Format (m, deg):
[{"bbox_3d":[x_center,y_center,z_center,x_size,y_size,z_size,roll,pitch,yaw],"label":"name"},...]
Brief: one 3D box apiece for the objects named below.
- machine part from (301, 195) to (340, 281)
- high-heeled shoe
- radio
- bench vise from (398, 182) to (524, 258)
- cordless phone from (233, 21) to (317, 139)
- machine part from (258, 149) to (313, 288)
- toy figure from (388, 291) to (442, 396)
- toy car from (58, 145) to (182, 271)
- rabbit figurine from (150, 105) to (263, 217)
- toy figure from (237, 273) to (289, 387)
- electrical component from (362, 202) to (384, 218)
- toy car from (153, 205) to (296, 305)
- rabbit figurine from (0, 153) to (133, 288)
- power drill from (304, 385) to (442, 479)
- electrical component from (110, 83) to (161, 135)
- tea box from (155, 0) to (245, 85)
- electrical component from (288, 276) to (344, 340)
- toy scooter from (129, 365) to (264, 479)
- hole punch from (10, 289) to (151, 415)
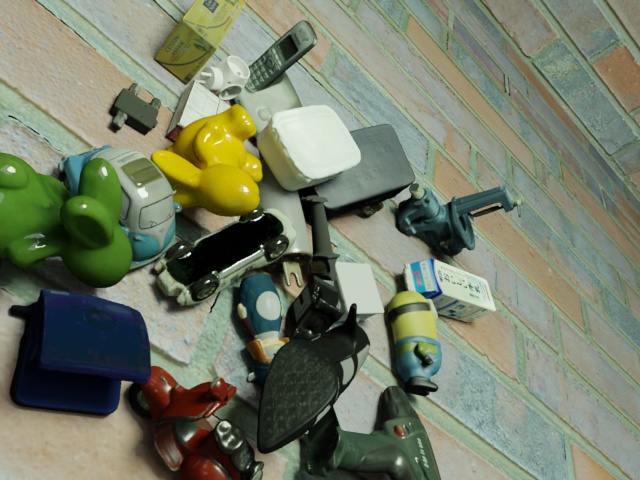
[{"bbox_3d":[-0.002,-0.003,0.847,0.039,0.084,0.138,-5,86,-25],"label":"machine part"},{"bbox_3d":[-0.007,0.181,0.657,0.086,0.145,0.249,25,45,20],"label":"high-heeled shoe"},{"bbox_3d":[0.055,-0.122,0.966,0.229,0.073,0.131,-20,80,-31],"label":"radio"},{"bbox_3d":[0.290,-0.062,1.111,0.223,0.241,0.129,55,31,-29],"label":"bench vise"},{"bbox_3d":[-0.057,-0.263,0.909,0.088,0.184,0.146,-11,73,-55],"label":"cordless phone"},{"bbox_3d":[-0.065,-0.040,0.830,0.079,0.079,0.243,9,59,-43],"label":"machine part"},{"bbox_3d":[0.163,0.171,0.925,0.089,0.082,0.180,32,47,-31],"label":"toy figure"},{"bbox_3d":[-0.229,-0.054,0.645,0.161,0.103,0.109,57,37,-3],"label":"toy car"},{"bbox_3d":[-0.143,-0.095,0.722,0.162,0.121,0.173,-9,43,-23],"label":"rabbit figurine"},{"bbox_3d":[-0.076,0.124,0.724,0.064,0.057,0.154,-10,69,-9],"label":"toy figure"},{"bbox_3d":[0.078,-0.093,1.050,0.102,0.045,0.078,44,11,-19],"label":"electrical component"},{"bbox_3d":[-0.121,0.018,0.712,0.202,0.056,0.073,-30,70,-31],"label":"toy car"},{"bbox_3d":[-0.263,-0.018,0.546,0.170,0.159,0.121,31,35,-32],"label":"rabbit figurine"},{"bbox_3d":[0.068,0.271,0.739,0.207,0.086,0.232,31,21,-29],"label":"power drill"},{"bbox_3d":[-0.261,-0.180,0.763,0.063,0.021,0.094,33,43,-28],"label":"electrical component"},{"bbox_3d":[-0.196,-0.348,0.888,0.068,0.098,0.170,37,41,-25],"label":"tea box"},{"bbox_3d":[-0.008,0.094,0.792,0.047,0.075,0.119,32,19,-19],"label":"electrical component"},{"bbox_3d":[-0.116,0.201,0.561,0.184,0.135,0.075,56,37,-4],"label":"toy scooter"},{"bbox_3d":[-0.235,0.104,0.543,0.142,0.092,0.116,18,48,-34],"label":"hole punch"}]
